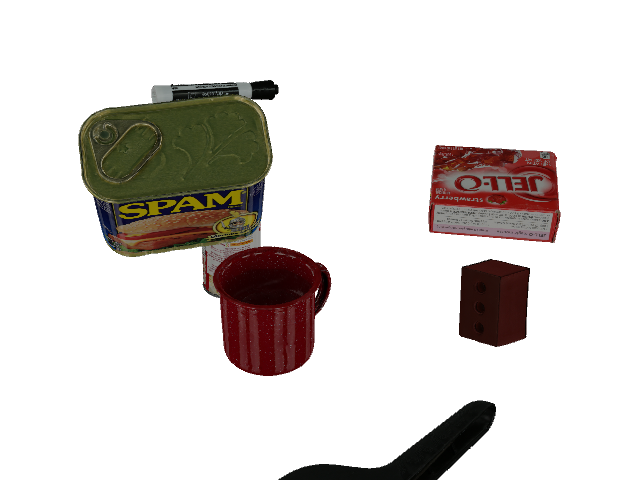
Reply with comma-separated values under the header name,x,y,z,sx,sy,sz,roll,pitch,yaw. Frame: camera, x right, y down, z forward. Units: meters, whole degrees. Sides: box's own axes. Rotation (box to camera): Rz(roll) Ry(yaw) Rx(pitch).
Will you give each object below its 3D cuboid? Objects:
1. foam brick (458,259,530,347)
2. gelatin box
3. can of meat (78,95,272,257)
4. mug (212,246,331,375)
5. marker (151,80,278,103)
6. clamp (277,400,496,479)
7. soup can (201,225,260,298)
name,x,y,z,sx,sy,sz,roll,pitch,yaw
foam brick,0.180,0.064,1.106,0.051,0.078,0.053,-14,20,-42
gelatin box,0.123,-0.035,0.755,0.089,0.030,0.073,4,39,7
can of meat,-0.081,-0.034,0.608,0.102,0.057,0.084,-8,-22,-9
mug,-0.037,0.059,0.944,0.117,0.081,0.093,-28,43,-36
marker,-0.096,-0.137,0.993,0.121,0.020,0.020,-7,3,-23
clamp,0.038,0.161,0.648,0.210,0.036,0.164,-5,29,-3
soup can,-0.102,0.006,1.216,0.068,0.102,0.068,1,26,-1
